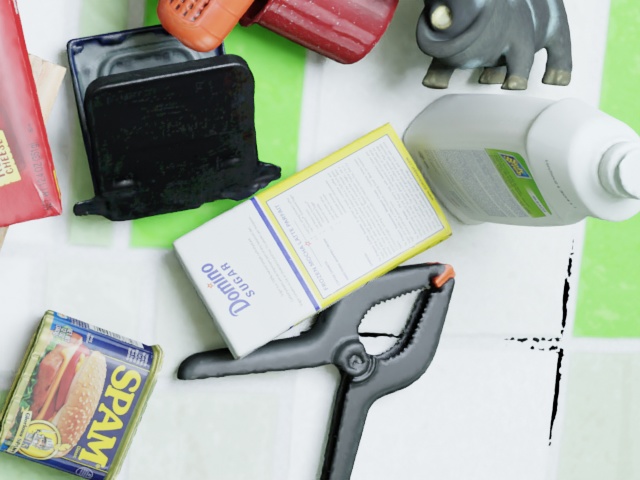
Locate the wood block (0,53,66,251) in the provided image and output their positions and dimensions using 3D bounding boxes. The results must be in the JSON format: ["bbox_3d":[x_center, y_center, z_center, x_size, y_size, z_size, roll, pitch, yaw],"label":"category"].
[{"bbox_3d":[-0.235,-0.025,0.662,0.090,0.091,0.206,20,92,-17],"label":"wood block"}]

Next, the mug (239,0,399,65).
[{"bbox_3d":[0.008,-0.179,0.711,0.081,0.093,0.117,22,112,-23],"label":"mug"}]

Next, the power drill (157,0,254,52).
[{"bbox_3d":[-0.081,-0.235,0.645,0.188,0.057,0.184,40,97,12],"label":"power drill"}]

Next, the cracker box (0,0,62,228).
[{"bbox_3d":[-0.259,-0.072,0.562,0.213,0.072,0.164,-13,102,-14],"label":"cracker box"}]

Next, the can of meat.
[{"bbox_3d":[-0.164,0.106,0.720,0.083,0.057,0.102,22,90,-15],"label":"can of meat"}]

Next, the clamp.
[{"bbox_3d":[0.011,0.084,0.779,0.164,0.036,0.210,43,83,-13],"label":"clamp"}]

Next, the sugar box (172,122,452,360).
[{"bbox_3d":[-0.005,0.001,0.748,0.176,0.048,0.093,-29,84,-8],"label":"sugar box"}]

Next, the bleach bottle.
[{"bbox_3d":[0.140,-0.046,0.686,0.068,0.251,0.102,-44,107,-7],"label":"bleach bottle"}]
